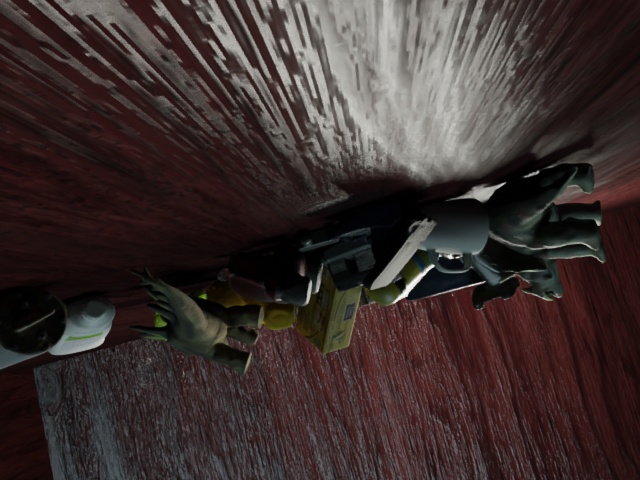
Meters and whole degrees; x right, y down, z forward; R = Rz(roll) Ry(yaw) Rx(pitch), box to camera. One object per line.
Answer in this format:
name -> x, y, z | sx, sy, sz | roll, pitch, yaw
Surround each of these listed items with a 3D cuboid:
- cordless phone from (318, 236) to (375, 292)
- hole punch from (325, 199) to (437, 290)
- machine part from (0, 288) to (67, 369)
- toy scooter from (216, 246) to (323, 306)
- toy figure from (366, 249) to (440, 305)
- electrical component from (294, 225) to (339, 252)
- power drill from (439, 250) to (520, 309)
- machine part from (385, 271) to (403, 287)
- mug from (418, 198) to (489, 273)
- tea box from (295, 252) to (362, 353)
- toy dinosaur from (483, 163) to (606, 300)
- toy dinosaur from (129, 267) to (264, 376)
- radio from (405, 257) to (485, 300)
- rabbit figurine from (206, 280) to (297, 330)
cordless phone -> 0.102, 0.004, 0.864 | 0.184, 0.088, 0.147 | -23, 180, -43
hole punch -> 0.080, -0.010, 0.680 | 0.115, 0.092, 0.142 | -49, 160, 13
machine part -> -0.370, 0.110, 0.641 | 0.243, 0.079, 0.079 | -23, 169, 42
toy scooter -> -0.070, 0.049, 0.776 | 0.135, 0.075, 0.184 | 7, -171, 8
toy figure -> 0.159, 0.046, 1.005 | 0.180, 0.082, 0.089 | -38, 180, -7
electrical component -> -0.002, -0.002, 0.747 | 0.063, 0.021, 0.094 | -15, 172, 1
power drill -> 0.316, 0.047, 1.155 | 0.232, 0.207, 0.086 | -25, -162, 28
machine part -> 0.101, 0.032, 0.950 | 0.084, 0.039, 0.139 | -13, -153, -7
mug -> 0.176, -0.007, 0.776 | 0.107, 0.109, 0.081 | 1, 176, -15
tea box -> 0.017, 0.114, 1.011 | 0.068, 0.169, 0.098 | -10, -148, -36
toy dinosaur -> 0.310, -0.026, 0.795 | 0.192, 0.131, 0.404 | -9, 155, 30
toy dinosaur -> -0.197, 0.140, 0.864 | 0.199, 0.105, 0.471 | 14, 155, -2
radio -> 0.292, 0.049, 1.256 | 0.230, 0.131, 0.073 | -19, -164, 20
rabbit figurine -> -0.127, 0.099, 1.034 | 0.173, 0.121, 0.162 | -1, -179, -2
